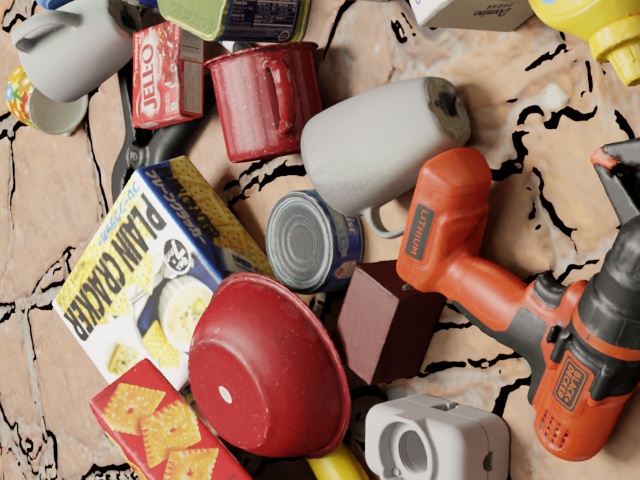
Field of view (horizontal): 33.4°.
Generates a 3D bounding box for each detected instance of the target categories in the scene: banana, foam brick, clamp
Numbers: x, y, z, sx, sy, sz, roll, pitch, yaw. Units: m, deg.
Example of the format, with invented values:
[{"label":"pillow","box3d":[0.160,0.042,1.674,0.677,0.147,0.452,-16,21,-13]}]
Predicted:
[{"label":"banana","box3d":[0.027,0.228,0.846,0.070,0.037,0.198,-34,69,45]},{"label":"foam brick","box3d":[0.049,0.059,0.789,0.051,0.052,0.078,39,122,39]},{"label":"clamp","box3d":[0.225,-0.017,0.588,0.172,0.039,0.120,49,128,32]},{"label":"clamp","box3d":[-0.157,-0.082,1.020,0.165,0.036,0.210,20,106,46]}]

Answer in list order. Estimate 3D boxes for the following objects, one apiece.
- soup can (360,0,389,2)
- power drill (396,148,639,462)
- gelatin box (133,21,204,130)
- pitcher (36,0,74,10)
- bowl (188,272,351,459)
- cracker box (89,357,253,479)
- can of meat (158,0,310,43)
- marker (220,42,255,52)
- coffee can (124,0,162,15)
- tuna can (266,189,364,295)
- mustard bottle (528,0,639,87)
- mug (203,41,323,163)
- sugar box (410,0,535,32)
[{"label":"soup can","box3d":[0.011,-0.207,0.762,0.069,0.102,0.068,8,101,48]},{"label":"power drill","box3d":[0.132,0.021,0.667,0.188,0.057,0.185,47,138,38]},{"label":"gelatin box","box3d":[-0.137,-0.147,0.953,0.073,0.030,0.089,-5,82,47]},{"label":"pitcher","box3d":[-0.235,-0.349,1.009,0.145,0.149,0.243,-12,88,15]},{"label":"bowl","box3d":[-0.053,0.109,0.829,0.162,0.055,0.162,24,126,37]},{"label":"cracker box","box3d":[-0.090,0.220,0.892,0.214,0.072,0.164,42,162,38]},{"label":"can of meat","box3d":[-0.073,-0.196,0.874,0.102,0.083,0.057,33,120,42]},{"label":"marker","box3d":[-0.088,-0.186,0.942,0.121,0.020,0.020,45,126,36]},{"label":"coffee can","box3d":[-0.147,-0.276,0.912,0.103,0.102,0.140,35,106,41]},{"label":"tuna can","box3d":[-0.006,0.001,0.859,0.086,0.033,0.086,8,101,48]},{"label":"mustard bottle","box3d":[0.158,-0.181,0.631,0.096,0.058,0.191,-28,73,47]},{"label":"mug","box3d":[-0.036,-0.107,0.833,0.117,0.093,0.081,178,81,-75]},{"label":"sugar box","box3d":[0.078,-0.222,0.692,0.048,0.093,0.176,-37,68,45]}]
